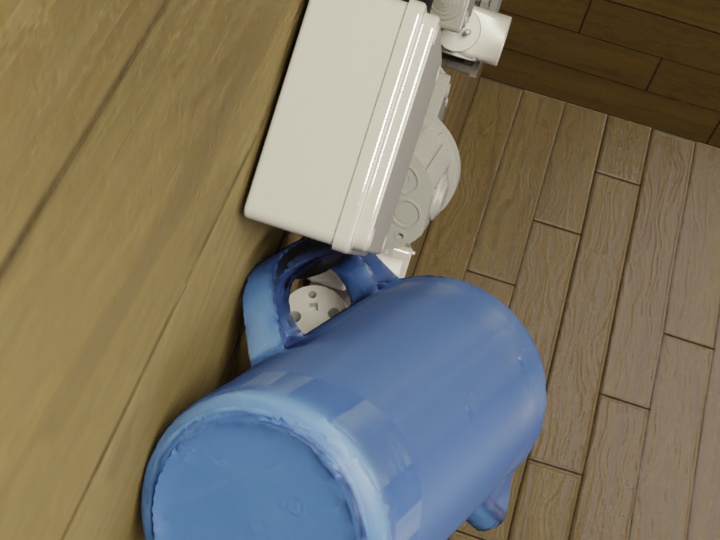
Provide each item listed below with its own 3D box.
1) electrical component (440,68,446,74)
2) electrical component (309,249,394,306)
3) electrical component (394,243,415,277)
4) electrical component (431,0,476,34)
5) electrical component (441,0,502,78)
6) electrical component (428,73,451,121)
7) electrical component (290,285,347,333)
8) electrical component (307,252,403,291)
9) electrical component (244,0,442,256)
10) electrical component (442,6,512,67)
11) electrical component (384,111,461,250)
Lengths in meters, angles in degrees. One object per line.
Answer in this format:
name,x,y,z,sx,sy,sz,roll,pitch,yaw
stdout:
electrical component,0.054,-0.161,0.923,0.062,0.043,0.043,90,19,-72
electrical component,0.000,0.000,0.749,0.099,0.064,0.099,18,90,-86
electrical component,0.003,-0.002,0.847,0.096,0.061,0.061,-94,-159,-81
electrical component,0.068,-0.227,0.799,0.099,0.048,0.099,-62,169,-66
electrical component,0.100,-0.264,0.962,0.089,0.062,0.150,-66,172,-53
electrical component,0.036,-0.110,0.862,0.099,0.048,0.099,91,18,-76
electrical component,-0.029,0.040,0.674,0.055,0.045,0.045,97,11,-63
electrical component,-0.005,-0.007,0.677,0.043,0.062,0.043,18,90,-85
electrical component,-0.005,-0.064,0.494,0.109,0.056,0.108,-1,109,-85
electrical component,0.083,-0.202,0.902,0.079,0.077,0.044,-52,160,-75
electrical component,0.015,-0.056,0.634,0.051,0.080,0.080,-57,165,-54
